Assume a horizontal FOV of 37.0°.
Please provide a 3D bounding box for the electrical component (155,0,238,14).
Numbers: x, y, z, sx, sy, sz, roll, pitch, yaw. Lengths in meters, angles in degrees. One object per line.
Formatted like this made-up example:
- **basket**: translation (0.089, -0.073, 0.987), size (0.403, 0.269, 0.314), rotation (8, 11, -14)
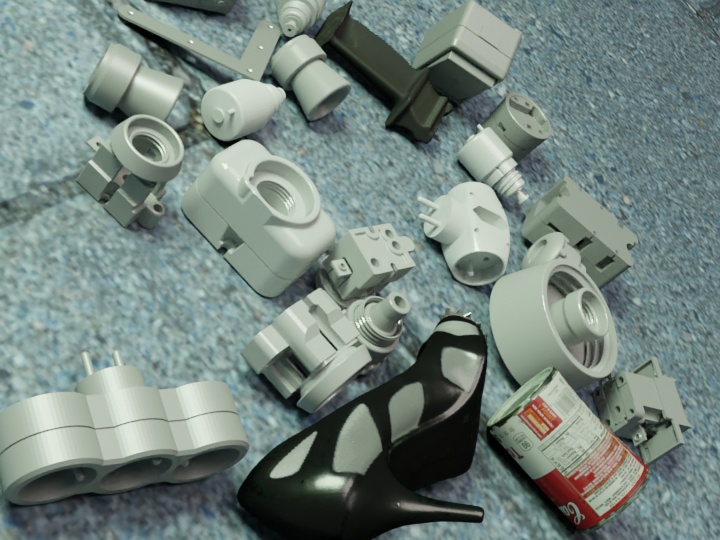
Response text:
- **electrical component**: translation (-0.141, -0.257, 0.863), size (0.100, 0.048, 0.099), rotation (0, 57, -42)

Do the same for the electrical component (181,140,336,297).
- **electrical component**: translation (-0.066, -0.038, 0.730), size (0.095, 0.059, 0.054), rotation (47, 38, 1)

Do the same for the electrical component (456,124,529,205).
- **electrical component**: translation (0.121, -0.091, 0.961), size (0.078, 0.040, 0.040), rotation (49, 39, 4)

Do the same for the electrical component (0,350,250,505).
- **electrical component**: translation (-0.130, 0.076, 0.577), size (0.138, 0.052, 0.073), rotation (0, 57, -41)

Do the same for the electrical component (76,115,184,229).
- **electrical component**: translation (-0.144, -0.066, 0.687), size (0.066, 0.055, 0.048), rotation (45, 38, -2)

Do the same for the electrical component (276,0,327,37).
- **electrical component**: translation (-0.052, -0.225, 0.922), size (0.040, 0.040, 0.078), rotation (32, 40, -16)

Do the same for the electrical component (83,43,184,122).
- **electrical component**: translation (-0.155, -0.124, 0.737), size (0.055, 0.045, 0.045), rotation (29, 42, -20)

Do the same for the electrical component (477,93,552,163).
- **electrical component**: translation (0.144, -0.131, 1.011), size (0.055, 0.047, 0.055), rotation (24, 43, -25)

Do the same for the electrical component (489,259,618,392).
- **electrical component**: translation (0.159, 0.043, 0.843), size (0.108, 0.060, 0.108), rotation (27, 50, -37)

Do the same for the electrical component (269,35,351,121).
- **electrical component**: translation (-0.041, -0.155, 0.868), size (0.055, 0.045, 0.045), rotation (52, 39, 8)

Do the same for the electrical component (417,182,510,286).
- **electrical component**: translation (0.079, -0.036, 0.872), size (0.079, 0.043, 0.077), rotation (23, 44, -27)

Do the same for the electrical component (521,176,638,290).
- **electrical component**: translation (0.193, -0.028, 0.958), size (0.089, 0.056, 0.050), rotation (39, 39, -8)

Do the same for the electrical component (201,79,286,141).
- **electrical component**: translation (-0.084, -0.123, 0.804), size (0.040, 0.040, 0.078), rotation (51, 39, 7)

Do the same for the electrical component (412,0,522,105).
- **electrical component**: translation (0.093, -0.195, 0.997), size (0.062, 0.096, 0.061), rotation (30, 69, -19)

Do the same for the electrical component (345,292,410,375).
- **electrical component**: translation (0.009, 0.038, 0.729), size (0.048, 0.062, 0.048), rotation (24, 43, -25)

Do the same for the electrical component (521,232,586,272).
- **electrical component**: translation (0.174, 0.001, 0.925), size (0.062, 0.048, 0.048), rotation (41, 38, -17)

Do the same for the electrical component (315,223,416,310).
- **electrical component**: translation (0.000, 0.000, 0.759), size (0.066, 0.055, 0.048), rotation (-12, 65, -47)

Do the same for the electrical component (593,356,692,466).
- **electrical component**: translation (0.228, 0.112, 0.878), size (0.064, 0.042, 0.081), rotation (16, 47, -30)

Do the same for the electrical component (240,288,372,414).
- **electrical component**: translation (-0.030, 0.053, 0.685), size (0.057, 0.058, 0.078), rotation (48, 38, 7)
